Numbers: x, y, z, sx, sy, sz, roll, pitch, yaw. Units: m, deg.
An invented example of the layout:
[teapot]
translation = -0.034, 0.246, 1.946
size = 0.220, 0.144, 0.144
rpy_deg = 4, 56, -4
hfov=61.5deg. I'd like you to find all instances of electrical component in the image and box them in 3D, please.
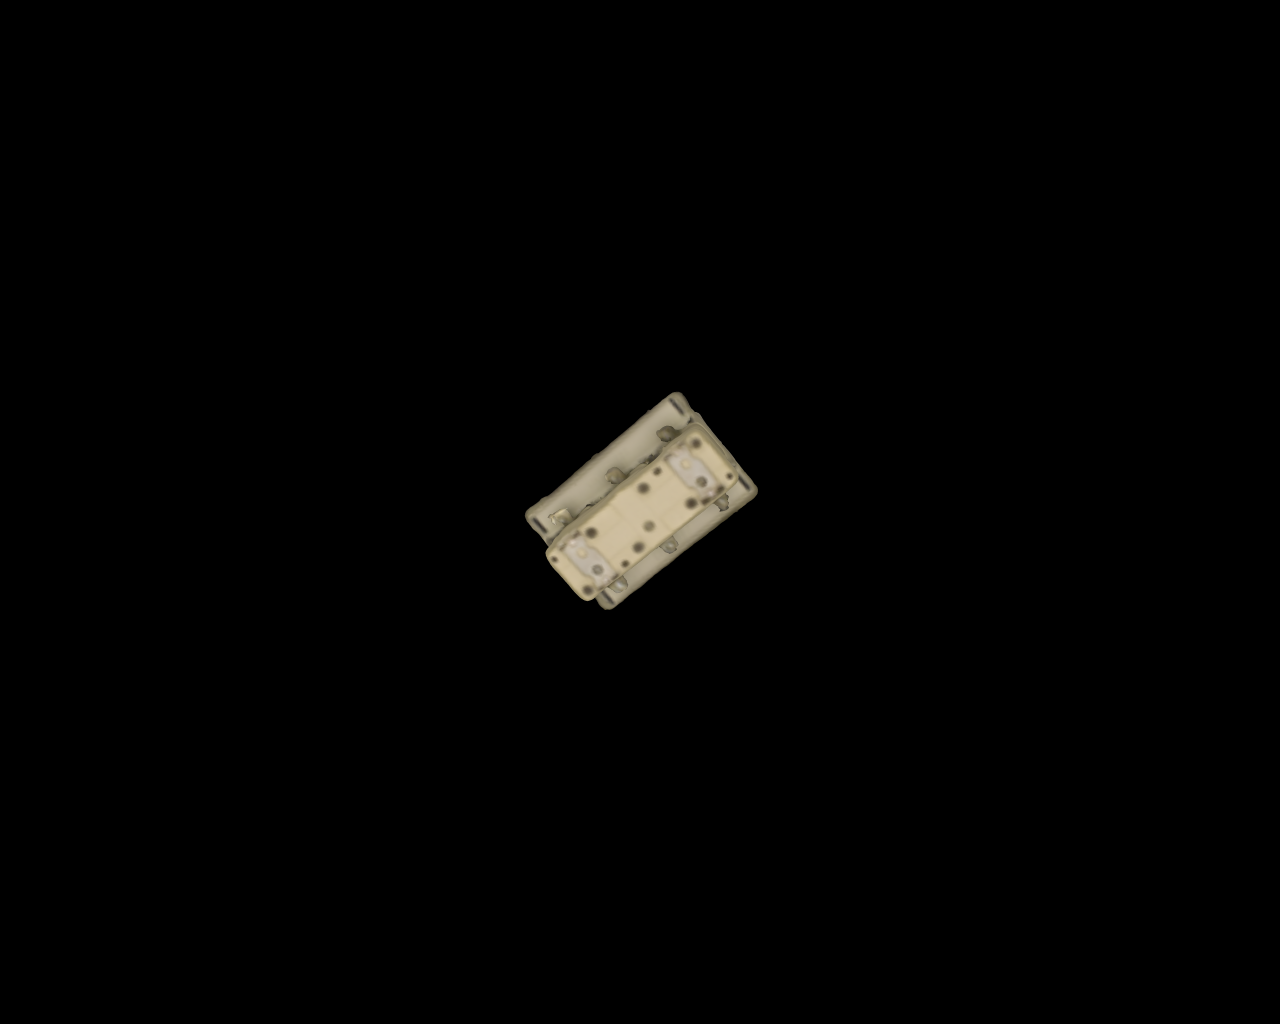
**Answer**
[electrical component]
translation = 0.001, -0.003, 0.650
size = 0.121, 0.078, 0.063
rpy_deg = -38, 9, 7
